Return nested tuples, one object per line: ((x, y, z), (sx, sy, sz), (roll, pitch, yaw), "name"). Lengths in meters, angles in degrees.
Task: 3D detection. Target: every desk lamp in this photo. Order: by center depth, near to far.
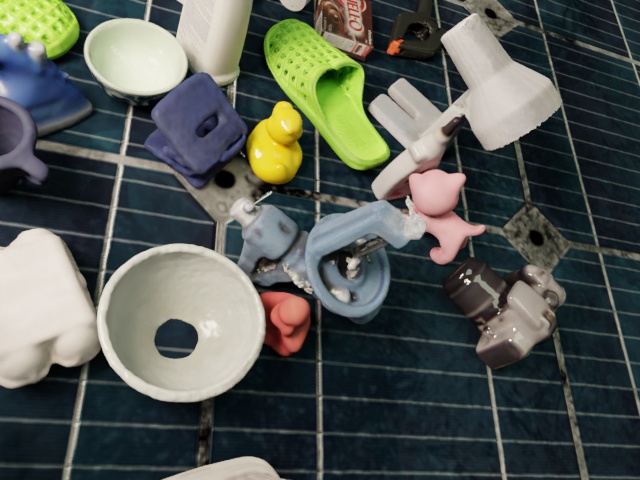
((0.204, -0.202, 0.822), (0.203, 0.213, 0.118), (43, 56, 2), "desk lamp")

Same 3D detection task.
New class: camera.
((0.246, 0.075, 0.766), (0.137, 0.100, 0.143), (44, 56, 3), "camera")

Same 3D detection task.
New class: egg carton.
((-0.282, 0.063, 0.561), (0.107, 0.069, 0.150), (-22, 75, -31), "egg carton")

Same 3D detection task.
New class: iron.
((-0.375, -0.180, 0.602), (0.259, 0.141, 0.118), (-7, 67, -26), "iron")

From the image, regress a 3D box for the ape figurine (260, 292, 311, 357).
((-0.039, 0.088, 0.641), (0.076, 0.092, 0.078), (-16, 72, -29), "ape figurine")

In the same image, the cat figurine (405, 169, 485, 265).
((0.168, -0.043, 0.783), (0.128, 0.117, 0.067), (43, 56, 2), "cat figurine")

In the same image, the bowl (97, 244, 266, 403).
((-0.147, 0.093, 0.602), (0.168, 0.074, 0.167), (10, 61, -19), "bowl")

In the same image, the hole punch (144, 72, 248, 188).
((-0.146, -0.137, 0.710), (0.101, 0.091, 0.109), (38, 56, -1), "hole punch")

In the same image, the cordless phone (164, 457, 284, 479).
((-0.084, 0.237, 0.490), (0.148, 0.184, 0.094), (-10, 69, -27), "cordless phone")

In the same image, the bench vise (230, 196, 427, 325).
((0.005, 0.013, 0.622), (0.208, 0.219, 0.121), (13, 60, -17), "bench vise")

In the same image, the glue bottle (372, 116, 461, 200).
((0.137, -0.112, 0.771), (0.078, 0.173, 0.037), (-19, 73, -30), "glue bottle")

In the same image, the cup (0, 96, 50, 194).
((-0.332, -0.082, 0.599), (0.118, 0.094, 0.092), (35, 56, -3), "cup")

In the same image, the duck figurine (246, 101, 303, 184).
((-0.051, -0.132, 0.752), (0.078, 0.086, 0.104), (8, 62, -19), "duck figurine")
